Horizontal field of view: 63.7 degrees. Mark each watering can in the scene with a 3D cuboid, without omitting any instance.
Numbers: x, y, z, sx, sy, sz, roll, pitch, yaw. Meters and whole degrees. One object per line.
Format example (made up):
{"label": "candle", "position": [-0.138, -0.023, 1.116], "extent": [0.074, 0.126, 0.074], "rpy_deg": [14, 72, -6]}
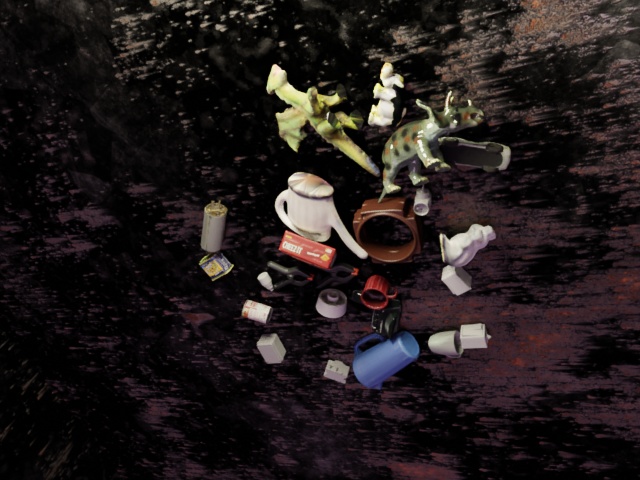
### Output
{"label": "watering can", "position": [0.005, -0.080, 1.594], "extent": [0.350, 0.106, 0.219], "rpy_deg": [23, 132, 24]}

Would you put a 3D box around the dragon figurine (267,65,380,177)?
{"label": "dragon figurine", "position": [-0.013, -0.322, 1.475], "extent": [0.241, 0.124, 0.405], "rpy_deg": [-11, 119, 46]}

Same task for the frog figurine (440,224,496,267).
{"label": "frog figurine", "position": [0.439, 0.018, 1.523], "extent": [0.159, 0.125, 0.135], "rpy_deg": [-6, 155, 13]}
